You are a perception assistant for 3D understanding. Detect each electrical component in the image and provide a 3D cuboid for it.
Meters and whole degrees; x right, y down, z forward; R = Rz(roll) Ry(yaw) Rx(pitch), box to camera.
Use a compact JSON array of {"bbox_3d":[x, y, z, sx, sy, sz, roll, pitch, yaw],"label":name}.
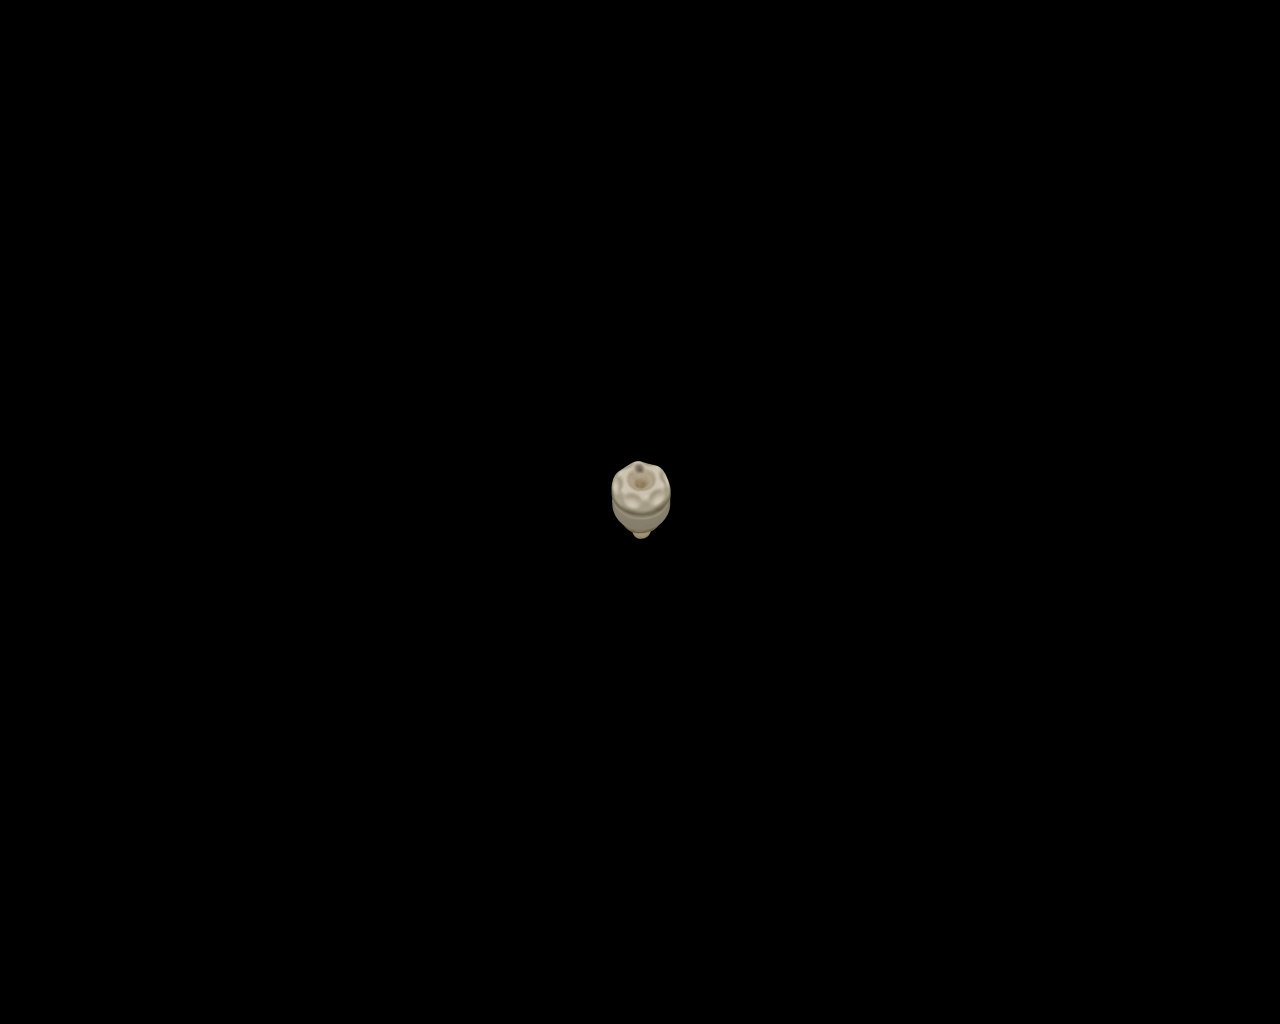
[{"bbox_3d":[0.001,-0.003,0.650,0.035,0.035,0.061,0,-33,0],"label":"electrical component"}]
